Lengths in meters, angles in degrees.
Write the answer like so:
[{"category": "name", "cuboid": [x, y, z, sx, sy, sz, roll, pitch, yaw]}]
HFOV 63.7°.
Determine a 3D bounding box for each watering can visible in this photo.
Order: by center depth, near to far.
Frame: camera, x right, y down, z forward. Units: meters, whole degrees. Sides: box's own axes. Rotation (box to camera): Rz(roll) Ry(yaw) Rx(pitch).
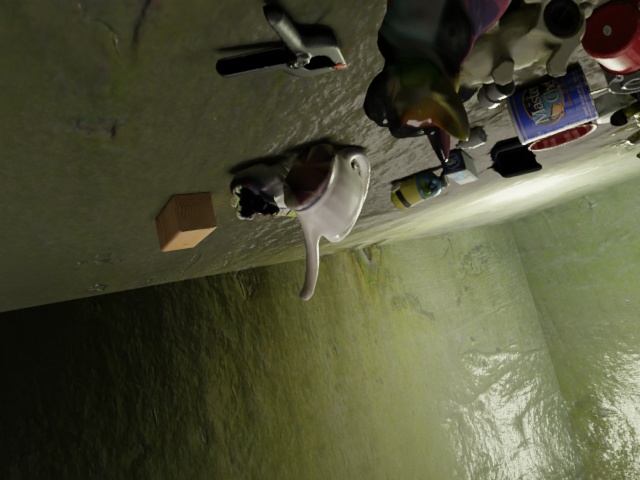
[{"category": "watering can", "cuboid": [0.003, -0.055, 1.085, 0.104, 0.351, 0.221, 17, 166, 39]}]

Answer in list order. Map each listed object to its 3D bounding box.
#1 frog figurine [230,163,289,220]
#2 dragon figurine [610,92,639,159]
[{"category": "frog figurine", "cuboid": [-0.116, -0.123, 1.119, 0.135, 0.122, 0.163, -31, -162, 38]}, {"category": "dragon figurine", "cuboid": [0.766, -0.321, 1.095, 0.245, 0.123, 0.401, -34, 158, -21]}]
